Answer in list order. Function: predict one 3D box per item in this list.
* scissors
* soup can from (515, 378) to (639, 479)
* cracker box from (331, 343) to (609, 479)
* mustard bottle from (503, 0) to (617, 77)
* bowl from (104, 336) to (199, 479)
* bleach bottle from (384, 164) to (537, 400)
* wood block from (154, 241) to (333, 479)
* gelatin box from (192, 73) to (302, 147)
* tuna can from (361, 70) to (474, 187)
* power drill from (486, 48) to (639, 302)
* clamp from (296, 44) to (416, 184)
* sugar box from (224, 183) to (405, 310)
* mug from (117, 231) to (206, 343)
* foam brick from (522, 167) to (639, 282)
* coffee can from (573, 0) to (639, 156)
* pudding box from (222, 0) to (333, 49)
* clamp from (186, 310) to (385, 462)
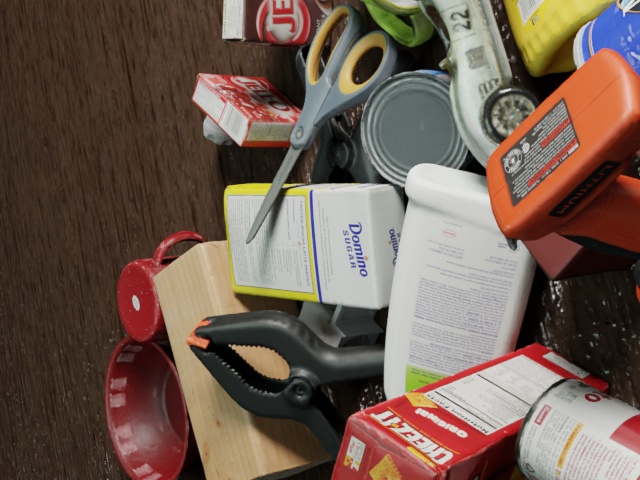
[{"bbox_3d":[0.002,-0.084,0.819,0.096,0.016,0.202,15,87,46],"label":"scissors"},{"bbox_3d":[0.169,0.128,0.595,0.102,0.068,0.068,27,114,44],"label":"soup can"},{"bbox_3d":[0.089,0.170,0.677,0.072,0.213,0.164,28,114,34],"label":"cracker box"},{"bbox_3d":[0.139,-0.211,0.696,0.096,0.058,0.191,124,131,-66],"label":"mustard bottle"},{"bbox_3d":[-0.159,0.173,1.095,0.162,0.055,0.162,7,100,50],"label":"bowl"},{"bbox_3d":[0.085,0.079,0.764,0.102,0.068,0.251,15,109,8],"label":"bleach bottle"},{"bbox_3d":[-0.067,0.110,0.953,0.090,0.090,0.206,-33,68,47],"label":"wood block"},{"bbox_3d":[-0.059,-0.114,0.934,0.089,0.073,0.030,45,125,39],"label":"gelatin box"},{"bbox_3d":[0.075,-0.082,0.785,0.086,0.033,0.086,7,105,26],"label":"tuna can"},{"bbox_3d":[0.197,-0.029,0.556,0.185,0.187,0.057,-48,35,36],"label":"power drill"},{"bbox_3d":[0.033,-0.076,0.856,0.120,0.039,0.171,3,103,52],"label":"clamp"},{"bbox_3d":[-0.005,0.001,0.857,0.177,0.048,0.093,4,102,45],"label":"sugar box"},{"bbox_3d":[-0.142,0.046,1.043,0.093,0.081,0.117,37,121,42],"label":"mug"},{"bbox_3d":[0.169,-0.013,0.669,0.053,0.078,0.051,57,134,29],"label":"foam brick"},{"bbox_3d":[0.223,-0.117,0.575,0.141,0.102,0.103,-41,63,44],"label":"coffee can"},{"bbox_3d":[-0.033,-0.216,0.880,0.039,0.089,0.113,10,101,50],"label":"pudding box"},{"bbox_3d":[-0.009,0.123,0.856,0.210,0.036,0.165,17,115,9],"label":"clamp"}]
